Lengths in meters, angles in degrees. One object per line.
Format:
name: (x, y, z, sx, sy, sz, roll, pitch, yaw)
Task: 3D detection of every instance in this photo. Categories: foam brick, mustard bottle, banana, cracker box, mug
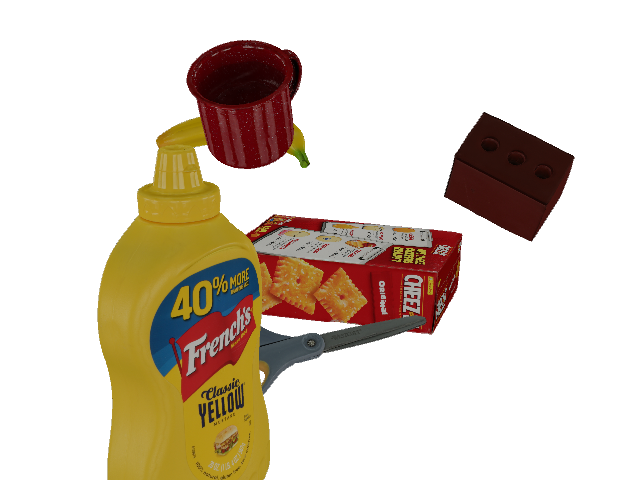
foam brick: (0.140, -0.047, 0.797, 0.078, 0.053, 0.051, 28, -32, 13)
mustard bottle: (-0.069, 0.047, 0.546, 0.058, 0.192, 0.096, 12, 21, 38)
banana: (-0.101, -0.130, 1.309, 0.198, 0.037, 0.069, 7, 40, 15)
cracker box: (0.025, 0.032, 1.085, 0.214, 0.072, 0.164, 6, 15, 15)
mug: (-0.060, -0.126, 0.962, 0.093, 0.081, 0.117, 29, 57, 28)

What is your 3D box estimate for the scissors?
scissors: (-0.024, 0.071, 0.835, 0.201, 0.096, 0.016, -26, -28, -22)
